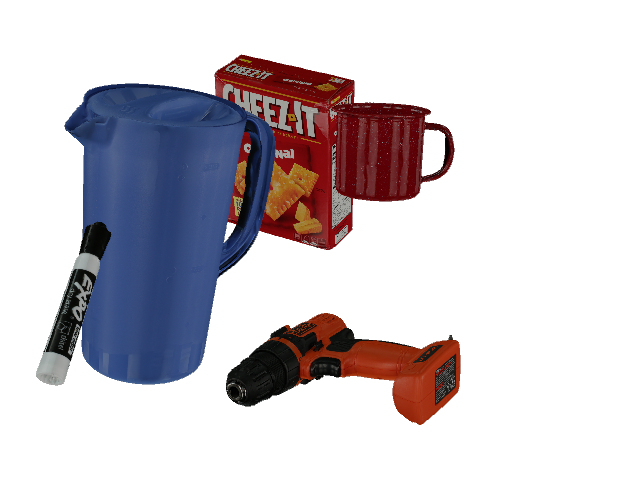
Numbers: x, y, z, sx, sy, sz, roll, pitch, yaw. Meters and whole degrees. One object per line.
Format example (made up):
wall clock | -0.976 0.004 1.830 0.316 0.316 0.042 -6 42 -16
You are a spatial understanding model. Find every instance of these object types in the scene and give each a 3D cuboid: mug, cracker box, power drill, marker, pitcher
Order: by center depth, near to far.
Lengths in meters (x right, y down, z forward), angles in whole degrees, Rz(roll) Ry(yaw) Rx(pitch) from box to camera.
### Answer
marker | -0.165 0.039 0.720 0.020 0.121 0.020 8 -32 5
pitcher | -0.132 -0.006 0.915 0.149 0.243 0.145 11 21 7
mug | 0.067 -0.083 1.005 0.117 0.081 0.093 1 14 -2
power drill | 0.026 0.123 1.018 0.188 0.057 0.184 9 20 30
cracker box | -0.045 -0.107 1.330 0.164 0.214 0.072 17 37 24
